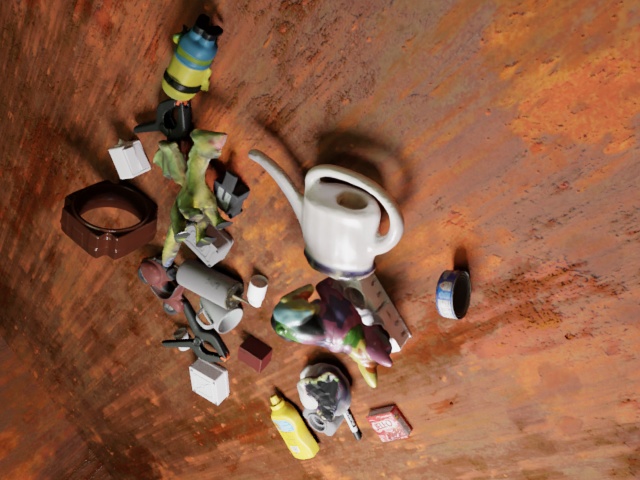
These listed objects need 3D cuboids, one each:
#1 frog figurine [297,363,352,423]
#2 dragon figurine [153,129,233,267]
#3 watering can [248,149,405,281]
[{"bbox_3d":[0.009,0.364,1.255,0.138,0.124,0.157,33,168,5],"label":"frog figurine"},{"bbox_3d":[-0.314,-0.109,1.163,0.404,0.123,0.245,-33,73,43],"label":"dragon figurine"},{"bbox_3d":[0.003,-0.050,0.995,0.350,0.105,0.219,22,127,29],"label":"watering can"}]
